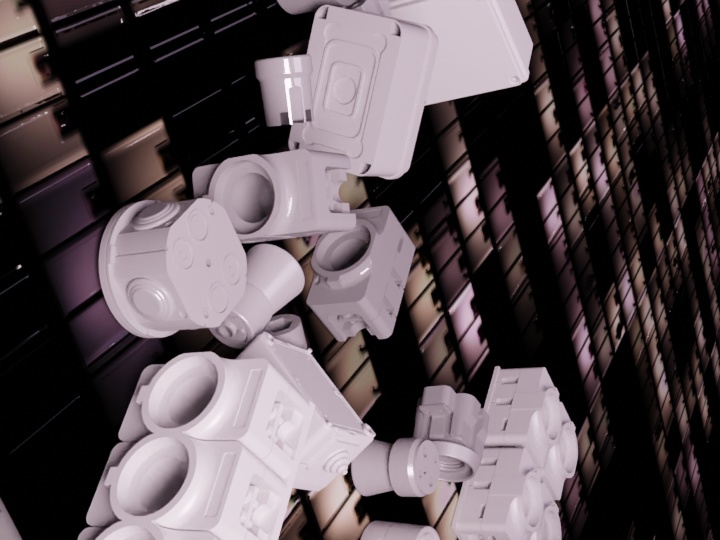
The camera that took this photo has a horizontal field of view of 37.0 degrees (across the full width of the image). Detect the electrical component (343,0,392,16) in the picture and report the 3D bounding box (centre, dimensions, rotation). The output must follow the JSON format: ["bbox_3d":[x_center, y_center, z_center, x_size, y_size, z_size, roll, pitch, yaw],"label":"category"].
[{"bbox_3d":[0.007,-0.189,0.858,0.055,0.048,0.066,60,37,-24],"label":"electrical component"}]

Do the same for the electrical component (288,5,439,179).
[{"bbox_3d":[0.003,-0.128,0.777,0.057,0.078,0.113,-7,114,-58],"label":"electrical component"}]

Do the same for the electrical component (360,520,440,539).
[{"bbox_3d":[0.032,0.221,0.826,0.055,0.047,0.055,17,71,-58],"label":"electrical component"}]

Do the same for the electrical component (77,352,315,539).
[{"bbox_3d":[-0.094,0.125,0.580,0.061,0.089,0.150,52,43,-43],"label":"electrical component"}]

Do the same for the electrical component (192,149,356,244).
[{"bbox_3d":[-0.057,-0.045,0.675,0.056,0.089,0.050,-4,88,-60],"label":"electrical component"}]

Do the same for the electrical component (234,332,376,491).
[{"bbox_3d":[-0.042,0.096,0.669,0.096,0.061,0.062,50,11,30],"label":"electrical component"}]

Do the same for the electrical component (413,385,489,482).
[{"bbox_3d":[0.075,0.142,0.906,0.078,0.058,0.057,52,40,-43],"label":"electrical component"}]

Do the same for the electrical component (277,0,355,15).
[{"bbox_3d":[-0.034,-0.216,0.788,0.055,0.047,0.055,17,71,-58],"label":"electrical component"}]

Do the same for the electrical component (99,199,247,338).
[{"bbox_3d":[-0.107,-0.002,0.619,0.080,0.051,0.080,17,71,-58],"label":"electrical component"}]

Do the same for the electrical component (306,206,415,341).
[{"bbox_3d":[0.000,0.000,0.806,0.055,0.050,0.089,54,41,-42],"label":"electrical component"}]

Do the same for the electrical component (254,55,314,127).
[{"bbox_3d":[-0.051,-0.125,0.750,0.040,0.040,0.046,-24,110,-59],"label":"electrical component"}]

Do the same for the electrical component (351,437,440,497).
[{"bbox_3d":[0.027,0.150,0.822,0.045,0.055,0.045,17,71,-58],"label":"electrical component"}]

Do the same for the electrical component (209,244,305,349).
[{"bbox_3d":[-0.070,0.019,0.692,0.065,0.044,0.044,-54,131,-43],"label":"electrical component"}]

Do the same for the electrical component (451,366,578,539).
[{"bbox_3d":[0.156,0.196,1.033,0.105,0.060,0.186,60,38,-36],"label":"electrical component"}]

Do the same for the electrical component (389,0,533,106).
[{"bbox_3d":[0.080,-0.205,0.924,0.108,0.109,0.056,57,37,-39],"label":"electrical component"}]
